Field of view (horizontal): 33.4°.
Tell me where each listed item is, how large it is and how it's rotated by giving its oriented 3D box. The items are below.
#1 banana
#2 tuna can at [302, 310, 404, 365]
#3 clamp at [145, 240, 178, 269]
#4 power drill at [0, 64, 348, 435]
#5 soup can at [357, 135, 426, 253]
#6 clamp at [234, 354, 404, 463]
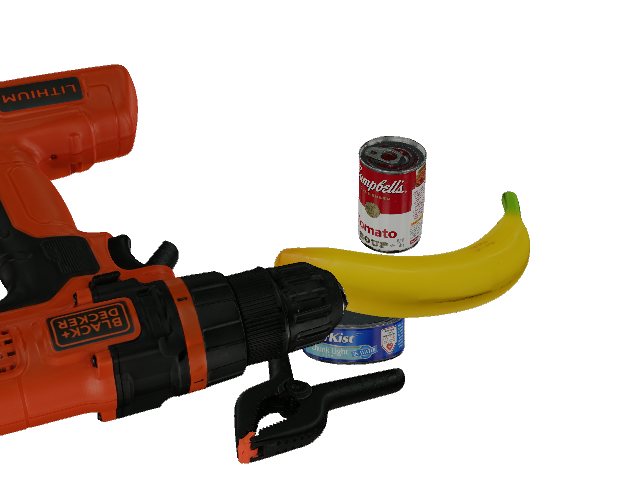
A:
[{"bbox_3d":[0.066,0.017,0.662,0.197,0.037,0.070,-13,47,-34],"label":"banana"},{"bbox_3d":[0.026,0.073,0.870,0.086,0.034,0.086,-1,11,0],"label":"tuna can"},{"bbox_3d":[-0.159,0.039,0.959,0.120,0.039,0.172,-15,30,-29],"label":"clamp"},{"bbox_3d":[-0.100,-0.004,0.510,0.184,0.188,0.057,-12,-40,-20],"label":"power drill"},{"bbox_3d":[0.072,-0.046,1.092,0.068,0.102,0.068,0,37,0],"label":"soup can"},{"bbox_3d":[-0.015,0.163,1.091,0.165,0.036,0.209,12,28,18],"label":"clamp"}]
